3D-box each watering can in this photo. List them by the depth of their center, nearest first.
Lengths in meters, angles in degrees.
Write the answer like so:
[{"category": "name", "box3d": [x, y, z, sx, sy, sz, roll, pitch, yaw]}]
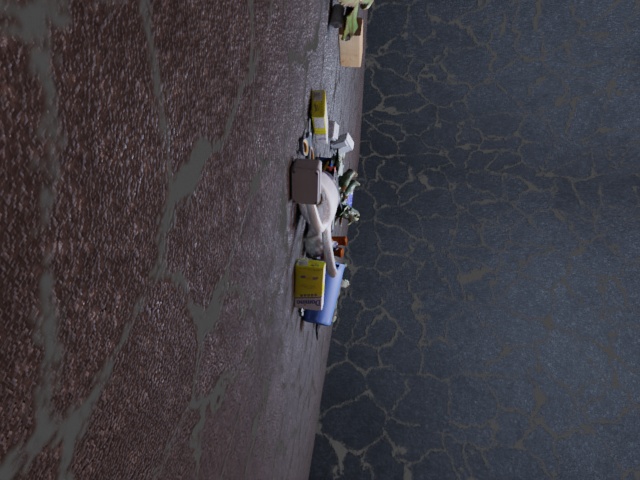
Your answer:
[{"category": "watering can", "box3d": [0.005, -0.078, 1.550, 0.228, 0.104, 0.343, -61, 138, -68]}]

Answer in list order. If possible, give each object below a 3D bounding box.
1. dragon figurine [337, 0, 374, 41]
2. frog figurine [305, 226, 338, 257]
[{"category": "dragon figurine", "box3d": [0.096, -0.765, 1.667, 0.419, 0.122, 0.237, -55, 149, -40]}, {"category": "frog figurine", "box3d": [-0.012, -0.027, 1.759, 0.159, 0.121, 0.139, 60, 23, -7]}]
